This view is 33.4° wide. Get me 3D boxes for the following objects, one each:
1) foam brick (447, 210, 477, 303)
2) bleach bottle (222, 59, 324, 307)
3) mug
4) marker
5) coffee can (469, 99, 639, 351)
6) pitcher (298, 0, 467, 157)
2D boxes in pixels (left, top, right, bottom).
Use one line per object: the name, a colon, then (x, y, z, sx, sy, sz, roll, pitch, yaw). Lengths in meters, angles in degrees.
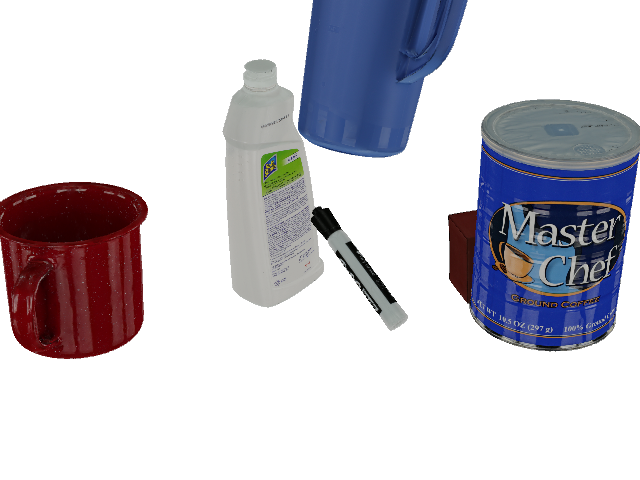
foam brick: (0.162, 0.014, 1.081, 0.053, 0.078, 0.051, -11, 29, -11)
bleach bottle: (-0.048, -0.060, 1.055, 0.068, 0.251, 0.102, 24, 42, 33)
mug: (-0.153, 0.024, 0.642, 0.093, 0.081, 0.117, 5, 26, 8)
marker: (0.030, 0.021, 0.877, 0.020, 0.121, 0.020, -32, -18, -12)
coffee can: (0.156, -0.012, 0.720, 0.103, 0.140, 0.103, -1, 29, 0)
pitcher: (0.057, -0.203, 0.994, 0.145, 0.243, 0.149, 11, 17, 3)
